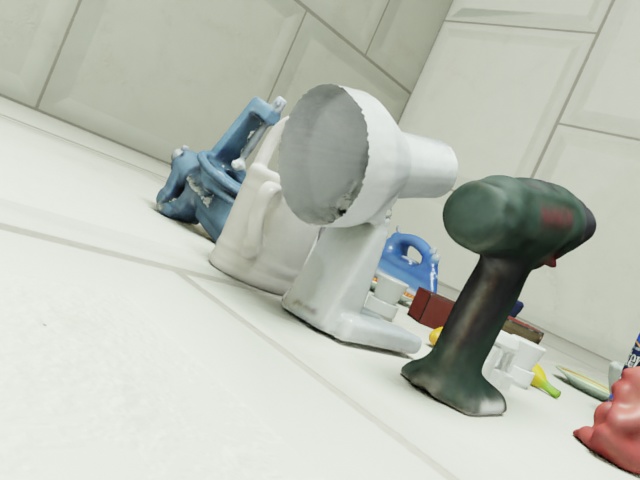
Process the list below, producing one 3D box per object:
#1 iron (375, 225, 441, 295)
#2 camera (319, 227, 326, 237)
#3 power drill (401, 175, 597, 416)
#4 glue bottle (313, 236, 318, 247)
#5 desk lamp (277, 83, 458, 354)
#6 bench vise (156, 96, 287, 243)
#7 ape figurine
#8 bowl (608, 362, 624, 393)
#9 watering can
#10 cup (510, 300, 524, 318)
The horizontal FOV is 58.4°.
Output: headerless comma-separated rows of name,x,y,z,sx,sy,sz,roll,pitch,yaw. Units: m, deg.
iron,0.215,0.055,1.336,0.119,0.141,0.257,22,3,-30
camera,0.009,0.004,1.026,0.137,0.101,0.143,23,3,-10
power drill,0.160,0.042,0.499,0.075,0.208,0.231,26,4,39
glue bottle,-0.026,-0.041,0.837,0.078,0.173,0.037,24,3,-2
desk lamp,0.041,-0.017,0.545,0.204,0.213,0.117,21,4,-44
bench vise,-0.142,-0.117,0.813,0.207,0.220,0.122,25,3,20
ape figurine,0.281,0.158,0.521,0.075,0.092,0.078,27,4,42
bowl,0.456,0.231,0.756,0.167,0.075,0.167,24,3,-1
watering can,-0.040,-0.047,0.639,0.101,0.194,0.172,23,3,-14
cup,0.358,0.154,1.166,0.091,0.095,0.118,24,3,2
